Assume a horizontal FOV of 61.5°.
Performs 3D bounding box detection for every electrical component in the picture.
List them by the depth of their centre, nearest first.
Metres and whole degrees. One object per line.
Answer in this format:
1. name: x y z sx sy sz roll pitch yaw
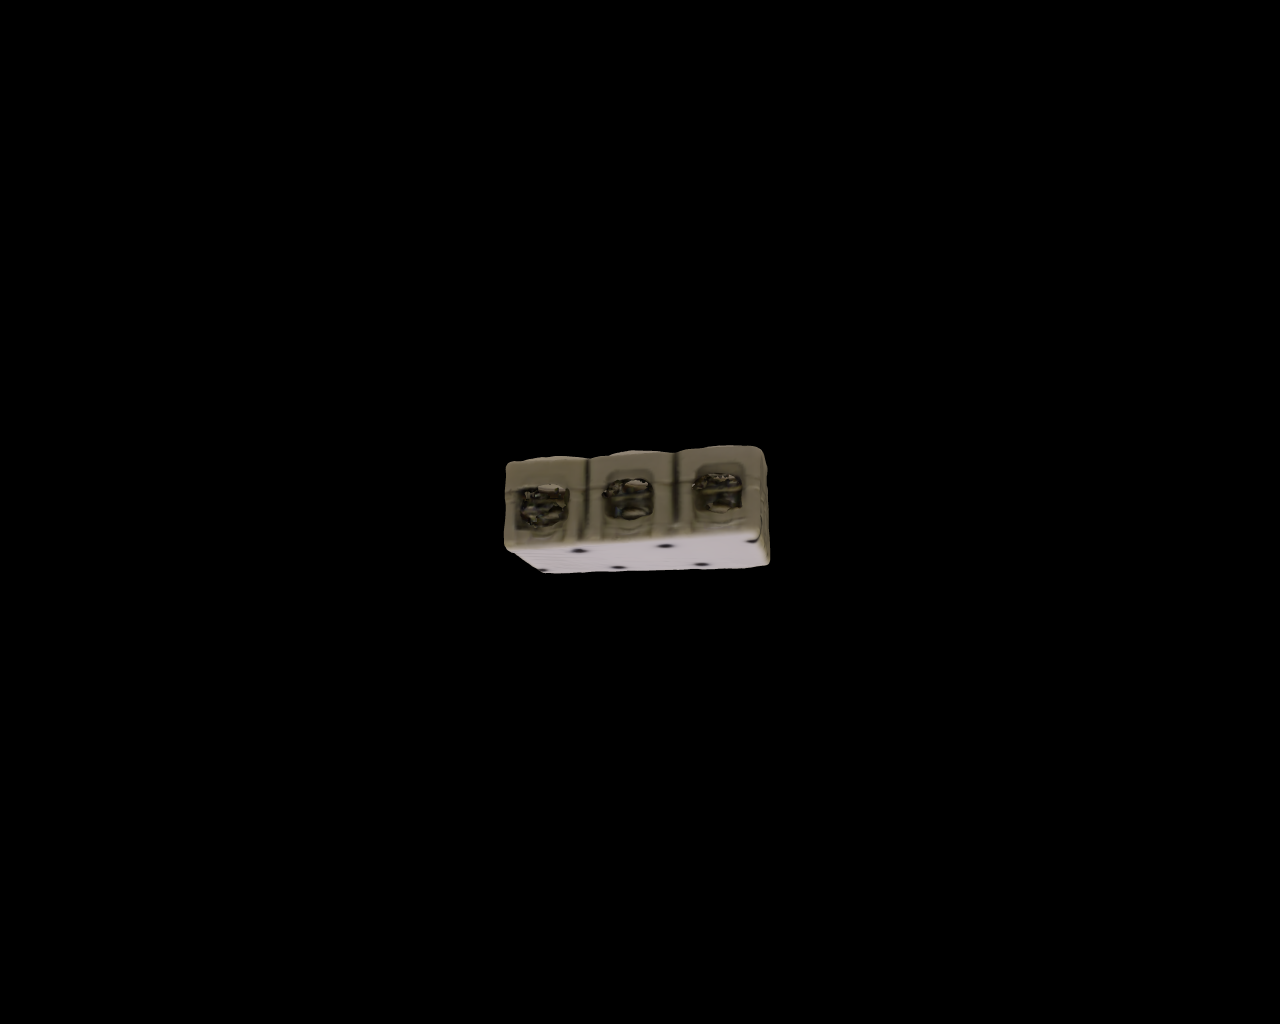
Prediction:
1. electrical component: 0.001 -0.003 0.650 0.150 0.062 0.089 -3 -15 9
